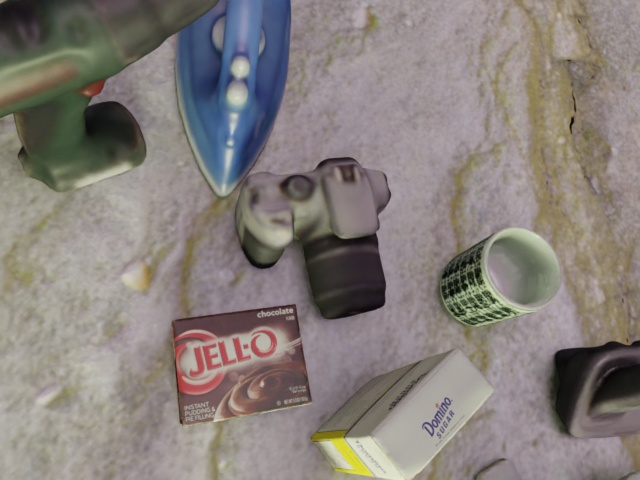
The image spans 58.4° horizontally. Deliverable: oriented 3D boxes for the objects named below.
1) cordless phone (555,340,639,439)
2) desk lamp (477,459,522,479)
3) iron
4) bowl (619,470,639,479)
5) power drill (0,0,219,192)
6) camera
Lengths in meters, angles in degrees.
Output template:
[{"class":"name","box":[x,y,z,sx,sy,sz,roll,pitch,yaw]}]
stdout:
[{"class":"cordless phone","box":[0.323,0.134,0.529,0.148,0.185,0.094,-3,74,-16]},{"class":"desk lamp","box":[0.203,0.289,0.432,0.118,0.213,0.203,-25,81,-21]},{"class":"iron","box":[-0.077,-0.184,0.541,0.119,0.141,0.258,4,72,-14]},{"class":"bowl","box":[0.305,0.298,0.533,0.168,0.074,0.167,5,72,-14]},{"class":"power drill","box":[-0.192,-0.121,0.453,0.230,0.208,0.075,-25,81,-21]},{"class":"camera","box":[0.005,0.002,0.528,0.143,0.100,0.137,-8,75,-18]}]
